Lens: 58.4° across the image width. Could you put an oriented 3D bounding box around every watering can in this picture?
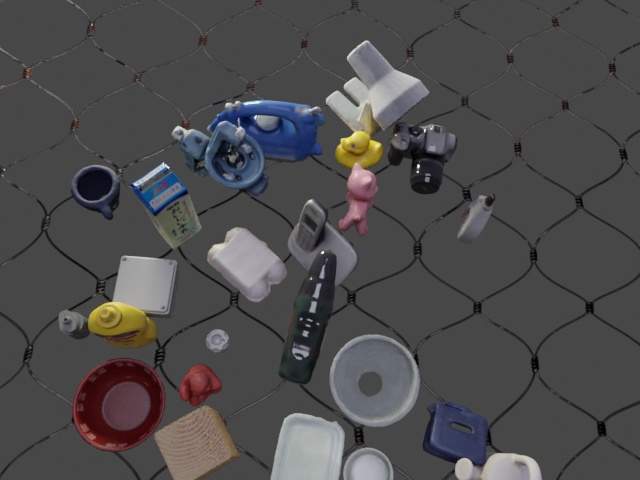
[{"bbox_3d":[0.318,0.417,0.974,0.173,0.194,0.101,-5,70,-6],"label":"watering can"}]

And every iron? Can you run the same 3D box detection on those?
[{"bbox_3d":[-0.116,-0.252,1.211,0.258,0.141,0.118,5,70,-2],"label":"iron"}]

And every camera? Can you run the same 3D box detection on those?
[{"bbox_3d":[0.218,-0.177,1.231,0.143,0.101,0.137,10,70,0],"label":"camera"}]

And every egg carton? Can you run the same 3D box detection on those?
[{"bbox_3d":[-0.143,0.047,1.139,0.150,0.069,0.107,40,72,10],"label":"egg carton"}]

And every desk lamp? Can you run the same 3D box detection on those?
[{"bbox_3d":[0.116,-0.305,1.209,0.118,0.213,0.203,-41,78,-16],"label":"desk lamp"}]

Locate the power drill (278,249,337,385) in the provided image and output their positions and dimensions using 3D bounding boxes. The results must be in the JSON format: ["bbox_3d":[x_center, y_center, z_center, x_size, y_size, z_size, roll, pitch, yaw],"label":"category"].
[{"bbox_3d":[-0.020,0.150,1.037,0.075,0.208,0.230,14,70,1],"label":"power drill"}]

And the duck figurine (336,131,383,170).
[{"bbox_3d":[0.088,-0.202,1.238,0.104,0.086,0.077,-2,70,-5],"label":"duck figurine"}]

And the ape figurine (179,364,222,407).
[{"bbox_3d":[-0.219,0.262,1.044,0.078,0.092,0.076,4,70,-3],"label":"ape figurine"}]

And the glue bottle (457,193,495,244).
[{"bbox_3d":[0.321,-0.055,1.156,0.037,0.173,0.078,14,70,1],"label":"glue bottle"}]

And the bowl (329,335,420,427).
[{"bbox_3d":[0.098,0.266,1.076,0.167,0.075,0.167,1,70,-4],"label":"bowl"}]

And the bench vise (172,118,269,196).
[{"bbox_3d":[-0.204,-0.173,1.134,0.207,0.220,0.121,10,70,-1],"label":"bench vise"}]

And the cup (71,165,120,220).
[{"bbox_3d":[-0.433,-0.080,1.149,0.092,0.095,0.117,-27,74,-13],"label":"cup"}]

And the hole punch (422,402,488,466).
[{"bbox_3d":[0.249,0.352,1.047,0.108,0.091,0.101,18,70,3],"label":"hole punch"}]

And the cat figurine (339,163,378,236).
[{"bbox_3d":[0.083,-0.087,1.179,0.067,0.118,0.128,11,70,0],"label":"cat figurine"}]

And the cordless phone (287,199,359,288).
[{"bbox_3d":[0.010,0.004,1.105,0.147,0.185,0.094,41,73,10],"label":"cordless phone"}]
